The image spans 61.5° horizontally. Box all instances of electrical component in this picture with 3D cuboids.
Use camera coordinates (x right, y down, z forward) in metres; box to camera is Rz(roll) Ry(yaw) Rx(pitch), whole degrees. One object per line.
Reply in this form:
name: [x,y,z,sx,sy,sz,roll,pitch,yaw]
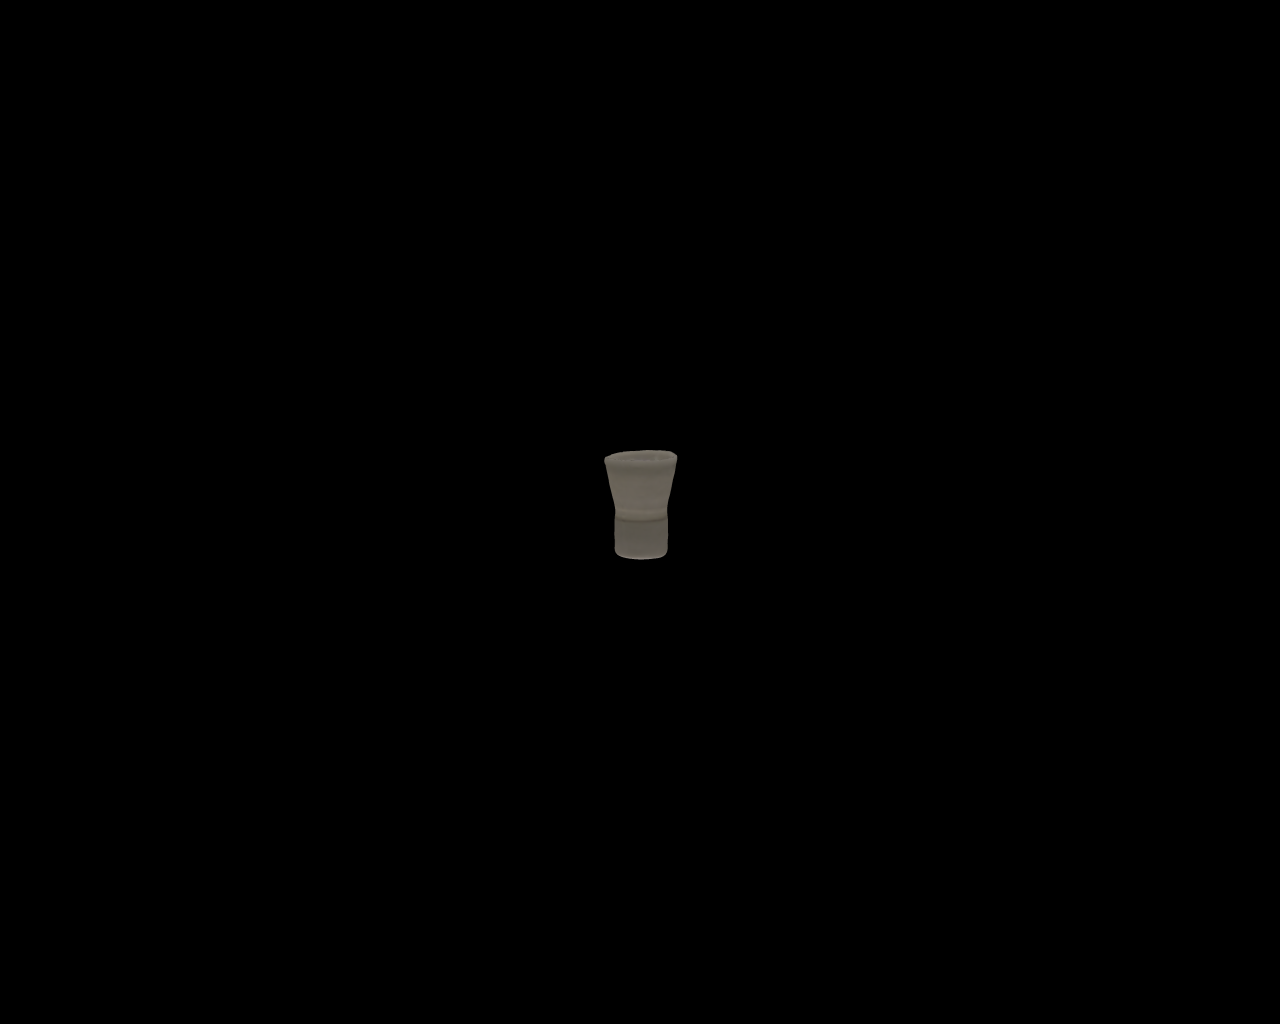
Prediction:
electrical component: [0.001,-0.003,0.650,0.044,0.065,0.044,0,11,0]
